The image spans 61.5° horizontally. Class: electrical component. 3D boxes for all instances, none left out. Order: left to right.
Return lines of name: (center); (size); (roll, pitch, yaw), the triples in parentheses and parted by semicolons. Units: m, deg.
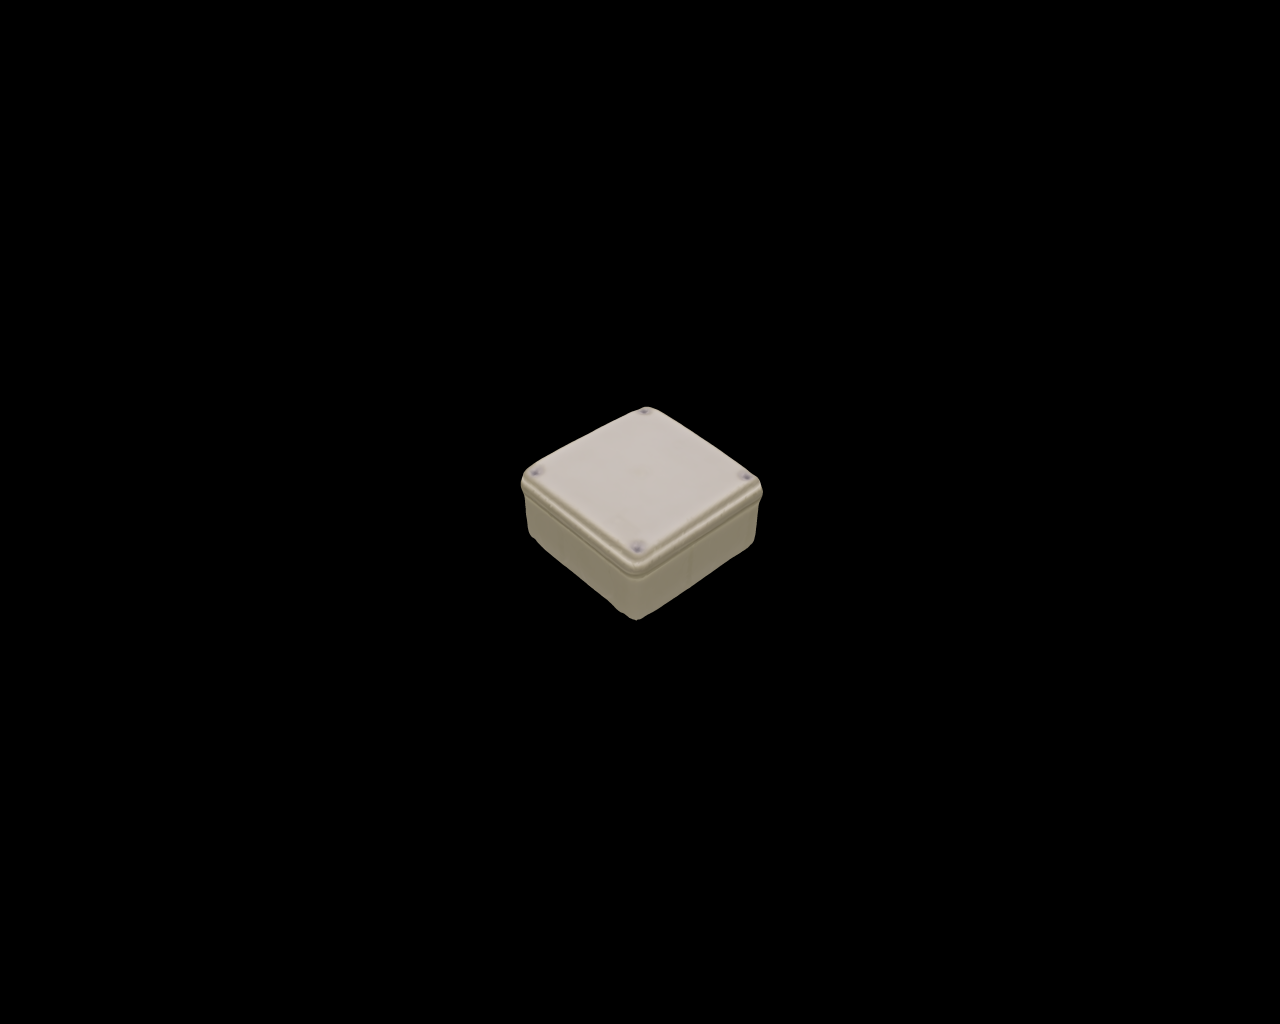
electrical component: (0.001, -0.003, 0.650); (0.109, 0.056, 0.109); (-31, 51, -30)
